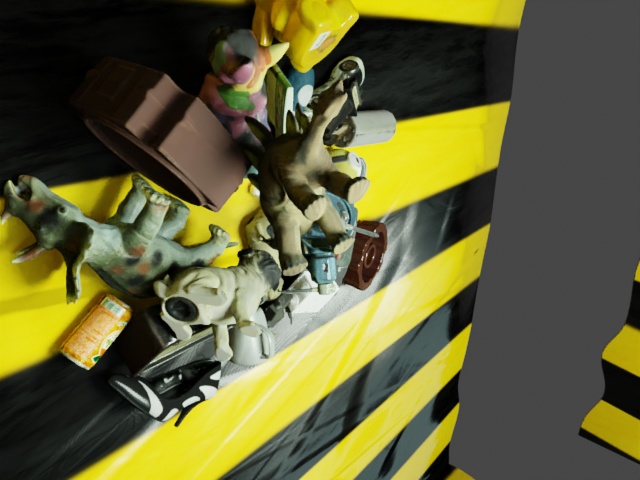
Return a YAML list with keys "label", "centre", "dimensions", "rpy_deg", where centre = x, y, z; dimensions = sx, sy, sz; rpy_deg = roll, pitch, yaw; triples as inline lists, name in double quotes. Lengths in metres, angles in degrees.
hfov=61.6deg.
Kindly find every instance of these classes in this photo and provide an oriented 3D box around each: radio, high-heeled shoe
- label: "radio"
  centre: [-0.211, 0.132, 0.898]
  dimensions: [0.229, 0.073, 0.131]
  rpy_deg: [-24, 168, -48]
- label: "high-heeled shoe"
  centre: [-0.258, 0.240, 0.943]
  dimensions: [0.145, 0.086, 0.248]
  rpy_deg: [-59, 149, -22]

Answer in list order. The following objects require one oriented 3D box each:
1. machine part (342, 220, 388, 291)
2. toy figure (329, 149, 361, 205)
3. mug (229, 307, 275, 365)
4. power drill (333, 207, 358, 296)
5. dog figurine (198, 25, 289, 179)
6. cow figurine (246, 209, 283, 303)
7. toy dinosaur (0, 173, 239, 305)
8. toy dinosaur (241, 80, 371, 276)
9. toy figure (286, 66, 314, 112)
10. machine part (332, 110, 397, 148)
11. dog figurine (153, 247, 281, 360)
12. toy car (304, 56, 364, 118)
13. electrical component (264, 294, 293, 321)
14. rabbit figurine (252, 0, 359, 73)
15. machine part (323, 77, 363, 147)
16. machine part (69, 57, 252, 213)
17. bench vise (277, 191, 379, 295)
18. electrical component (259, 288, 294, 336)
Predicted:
- label: "machine part"
  centre: [0.114, 0.036, 1.362]
  dimensions: [0.179, 0.056, 0.179]
  rpy_deg: [-45, 145, -43]
- label: "toy figure"
  centre: [0.035, -0.109, 1.123]
  dimensions: [0.082, 0.089, 0.180]
  rpy_deg: [104, 0, -70]
- label: "mug"
  centre: [-0.136, 0.188, 1.068]
  dimensions: [0.081, 0.110, 0.107]
  rpy_deg: [-12, 104, -44]
- label: "power drill"
  centre: [0.007, 0.027, 1.202]
  dimensions: [0.207, 0.086, 0.231]
  rpy_deg: [6, 104, -51]
- label: "dog figurine"
  centre: [-0.107, -0.198, 0.776]
  dimensions: [0.108, 0.219, 0.191]
  rpy_deg: [-38, 98, -30]
- label: "cow figurine"
  centre: [-0.104, 0.039, 1.045]
  dimensions: [0.127, 0.086, 0.194]
  rpy_deg: [-40, 140, -45]
- label: "toy dinosaur"
  centre: [-0.257, 0.023, 0.798]
  dimensions: [0.192, 0.131, 0.404]
  rpy_deg: [-53, 150, -2]
- label: "toy dinosaur"
  centre: [-0.037, -0.060, 0.748]
  dimensions: [0.105, 0.198, 0.471]
  rpy_deg: [-17, 157, -22]
- label: "toy figure"
  centre: [-0.054, -0.243, 0.988]
  dimensions: [0.064, 0.058, 0.154]
  rpy_deg: [13, 100, -28]
- label: "machine part"
  centre: [0.094, -0.244, 1.178]
  dimensions: [0.243, 0.079, 0.079]
  rpy_deg: [-21, 124, -49]
- label: "dog figurine"
  centre: [-0.153, 0.062, 0.832]
  dimensions: [0.172, 0.121, 0.191]
  rpy_deg: [46, 30, -25]
- label: "toy car"
  centre: [0.025, -0.288, 1.077]
  dimensions: [0.202, 0.056, 0.073]
  rpy_deg: [-51, 149, -23]
- label: "electrical component"
  centre: [-0.082, 0.131, 1.089]
  dimensions: [0.063, 0.021, 0.094]
  rpy_deg: [-43, 170, -37]
- label: "rabbit figurine"
  centre: [-0.046, -0.368, 0.860]
  dimensions: [0.122, 0.173, 0.162]
  rpy_deg: [-41, -178, -34]
- label: "machine part"
  centre: [0.040, -0.244, 1.039]
  dimensions: [0.139, 0.039, 0.084]
  rpy_deg: [-58, 159, -16]
- label: "machine part"
  centre: [-0.205, -0.130, 0.700]
  dimensions: [0.087, 0.201, 0.201]
  rpy_deg: [-58, 145, -12]
- label: "bench vise"
  centre: [0.009, -0.002, 0.970]
  dimensions: [0.129, 0.241, 0.223]
  rpy_deg: [7, 89, -12]
- label: "electrical component"
  centre: [-0.095, 0.159, 1.157]
  dimensions: [0.102, 0.045, 0.078]
  rpy_deg: [-31, 132, -43]
